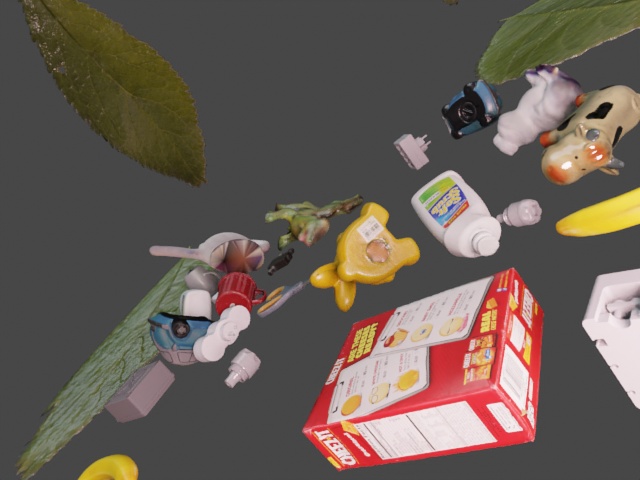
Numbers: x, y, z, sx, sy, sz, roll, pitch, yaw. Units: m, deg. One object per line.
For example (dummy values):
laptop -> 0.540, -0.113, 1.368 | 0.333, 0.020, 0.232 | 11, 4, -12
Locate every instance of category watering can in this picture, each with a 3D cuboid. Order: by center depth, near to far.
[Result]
watering can -> -0.302, 0.038, 1.487 | 0.348, 0.103, 0.225 | -5, 11, -23

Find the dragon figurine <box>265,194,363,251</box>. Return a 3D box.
dragon figurine -> 0.004, -0.069, 1.374 | 0.242, 0.121, 0.417 | -12, 17, 21

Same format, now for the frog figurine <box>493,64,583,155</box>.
frog figurine -> 0.393, -0.223, 0.931 | 0.139, 0.122, 0.158 | -129, 56, -69
